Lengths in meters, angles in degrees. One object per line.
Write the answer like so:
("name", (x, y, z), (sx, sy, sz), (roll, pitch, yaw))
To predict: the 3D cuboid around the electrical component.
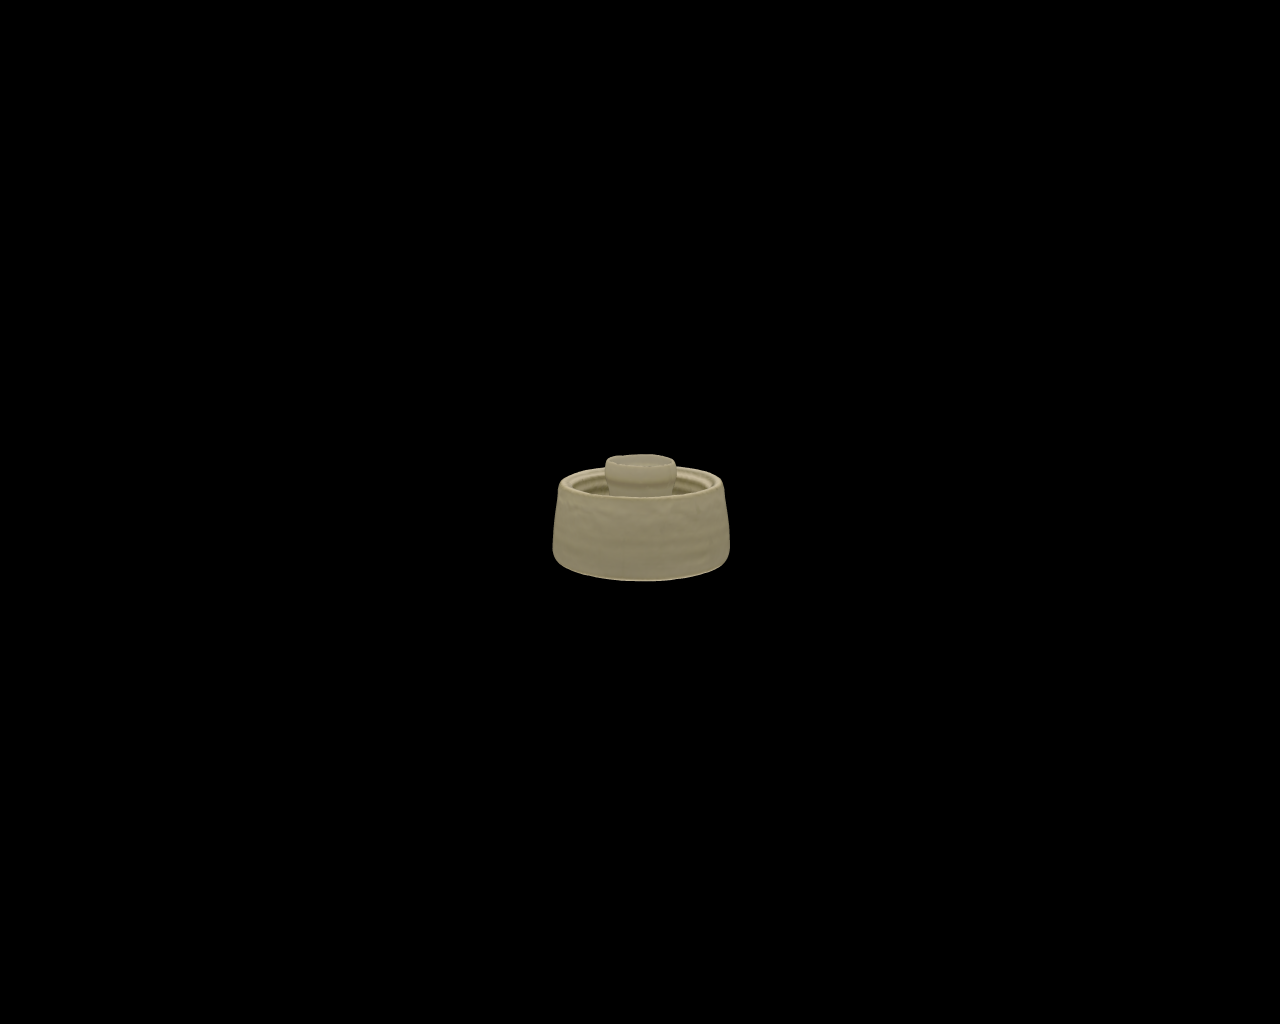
("electrical component", (0.001, -0.003, 0.650), (0.108, 0.060, 0.108), (0, 14, 0))
